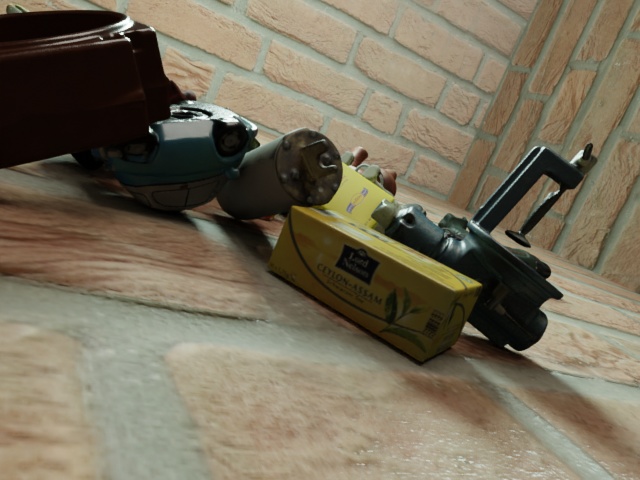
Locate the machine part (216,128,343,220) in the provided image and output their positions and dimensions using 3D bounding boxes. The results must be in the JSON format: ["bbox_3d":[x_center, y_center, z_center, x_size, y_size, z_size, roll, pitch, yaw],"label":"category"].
[{"bbox_3d":[-0.051,-0.065,0.583,0.079,0.079,0.243,16,-12,-29],"label":"machine part"}]

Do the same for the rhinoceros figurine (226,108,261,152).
[{"bbox_3d":[-0.145,-0.120,0.738,0.073,0.112,0.190,51,-2,-1],"label":"rhinoceros figurine"}]

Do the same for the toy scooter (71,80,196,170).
[{"bbox_3d":[-0.212,-0.141,0.628,0.075,0.135,0.184,62,2,-10],"label":"toy scooter"}]

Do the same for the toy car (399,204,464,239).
[{"bbox_3d":[0.213,-0.016,1.078,0.202,0.056,0.073,33,9,37],"label":"toy car"}]

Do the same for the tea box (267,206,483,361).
[{"bbox_3d":[0.050,0.034,0.492,0.170,0.068,0.098,30,13,28],"label":"tea box"}]

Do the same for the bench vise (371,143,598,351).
[{"bbox_3d":[0.178,-0.009,0.562,0.224,0.240,0.129,41,11,10],"label":"bench vise"}]

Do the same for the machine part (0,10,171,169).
[{"bbox_3d":[-0.247,-0.137,0.454,0.201,0.087,0.201,-19,34,-29],"label":"machine part"}]

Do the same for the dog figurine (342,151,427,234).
[{"bbox_3d":[0.084,-0.053,0.942,0.190,0.121,0.173,33,3,-45],"label":"dog figurine"}]

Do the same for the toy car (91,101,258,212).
[{"bbox_3d":[-0.146,-0.080,0.544,0.161,0.102,0.109,-19,34,-37],"label":"toy car"}]

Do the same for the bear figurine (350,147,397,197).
[{"bbox_3d":[0.108,-0.126,1.123,0.196,0.132,0.120,2,-53,59],"label":"bear figurine"}]

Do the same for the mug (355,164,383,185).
[{"bbox_3d":[0.080,-0.081,1.012,0.107,0.109,0.081,36,5,-4],"label":"mug"}]

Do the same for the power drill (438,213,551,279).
[{"bbox_3d":[0.360,0.024,1.149,0.232,0.086,0.208,8,26,-43],"label":"power drill"}]

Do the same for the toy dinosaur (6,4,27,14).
[{"bbox_3d":[-0.355,-0.232,0.779,0.405,0.131,0.192,29,14,27],"label":"toy dinosaur"}]
